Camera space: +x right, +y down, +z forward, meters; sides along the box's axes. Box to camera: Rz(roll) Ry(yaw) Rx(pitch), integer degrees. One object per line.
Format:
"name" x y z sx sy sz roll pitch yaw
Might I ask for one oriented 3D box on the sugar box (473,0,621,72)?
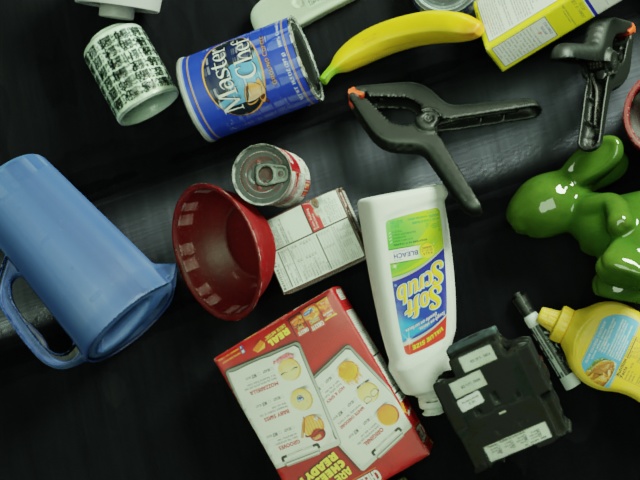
"sugar box" 0.252 -0.262 1.132 0.176 0.048 0.093 -27 42 22

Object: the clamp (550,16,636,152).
"clamp" 0.286 -0.188 1.109 0.039 0.120 0.171 1 46 33

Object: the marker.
"marker" 0.250 0.110 1.185 0.020 0.020 0.121 -32 83 10

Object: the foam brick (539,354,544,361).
"foam brick" 0.202 0.140 1.178 0.078 0.051 0.053 18 94 12

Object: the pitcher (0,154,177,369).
"pitcher" -0.301 0.023 1.249 0.243 0.149 0.145 45 123 12

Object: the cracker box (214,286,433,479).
"cracker box" 0.005 0.183 1.213 0.164 0.072 0.214 -32 84 11

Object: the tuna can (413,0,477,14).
"tuna can" 0.142 -0.291 1.202 0.086 0.033 0.086 0 90 12

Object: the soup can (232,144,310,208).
"soup can" -0.053 -0.071 1.209 0.068 0.102 0.068 0 90 12

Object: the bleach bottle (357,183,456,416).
"bleach bottle" 0.112 0.069 1.190 0.102 0.068 0.251 -12 93 -13

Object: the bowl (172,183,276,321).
"bowl" -0.101 0.008 1.221 0.162 0.055 0.162 21 120 42

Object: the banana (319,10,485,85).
"banana" 0.093 -0.221 1.190 0.198 0.037 0.069 -15 51 27

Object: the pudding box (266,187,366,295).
"pudding box" -0.008 0.001 1.232 0.113 0.039 0.090 -25 86 13

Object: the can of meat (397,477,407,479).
"can of meat" 0.071 0.325 1.205 0.102 0.057 0.084 -27 82 10

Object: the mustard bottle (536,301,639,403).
"mustard bottle" 0.325 0.120 1.148 0.192 0.058 0.096 25 99 11

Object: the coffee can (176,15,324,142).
"coffee can" -0.079 -0.182 1.214 0.140 0.102 0.103 -19 86 11

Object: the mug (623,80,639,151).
"mug" 0.373 -0.139 1.126 0.093 0.081 0.117 38 98 10

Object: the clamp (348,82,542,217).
"clamp" 0.121 -0.116 1.179 0.210 0.036 0.164 18 61 15
